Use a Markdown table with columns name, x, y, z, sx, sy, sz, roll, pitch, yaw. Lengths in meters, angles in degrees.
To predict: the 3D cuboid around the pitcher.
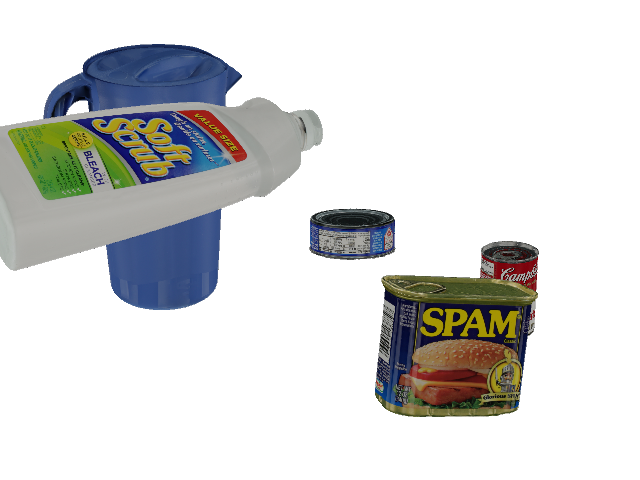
| name | x | y | z | sx | sy | sz | roll | pitch | yaw |
| --- | --- | --- | --- | --- | --- | --- | --- | --- | --- |
| pitcher | -0.164 | -0.058 | 1.024 | 0.149 | 0.243 | 0.144 | 9 | 27 | 14 |

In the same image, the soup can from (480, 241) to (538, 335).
| name | x | y | z | sx | sy | sz | roll | pitch | yaw |
| --- | --- | --- | --- | --- | --- | --- | --- | --- | --- |
| soup can | 0.226 | 0.060 | 1.286 | 0.068 | 0.102 | 0.068 | -1 | 19 | 0 |

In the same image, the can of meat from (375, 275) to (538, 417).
| name | x | y | z | sx | sy | sz | roll | pitch | yaw |
| --- | --- | --- | --- | --- | --- | --- | --- | --- | --- |
| can of meat | 0.089 | 0.071 | 0.716 | 0.102 | 0.084 | 0.057 | 3 | 10 | -16 |

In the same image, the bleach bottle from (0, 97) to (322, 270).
| name | x | y | z | sx | sy | sz | roll | pitch | yaw |
| --- | --- | --- | --- | --- | --- | --- | --- | --- | --- |
| bleach bottle | -0.115 | -0.059 | 0.762 | 0.250 | 0.103 | 0.068 | -18 | -29 | -27 |

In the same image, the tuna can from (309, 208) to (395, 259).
| name | x | y | z | sx | sy | sz | roll | pitch | yaw |
| --- | --- | --- | --- | --- | --- | --- | --- | --- | --- |
| tuna can | 0.032 | -0.007 | 1.060 | 0.086 | 0.034 | 0.086 | 0 | 13 | 0 |
